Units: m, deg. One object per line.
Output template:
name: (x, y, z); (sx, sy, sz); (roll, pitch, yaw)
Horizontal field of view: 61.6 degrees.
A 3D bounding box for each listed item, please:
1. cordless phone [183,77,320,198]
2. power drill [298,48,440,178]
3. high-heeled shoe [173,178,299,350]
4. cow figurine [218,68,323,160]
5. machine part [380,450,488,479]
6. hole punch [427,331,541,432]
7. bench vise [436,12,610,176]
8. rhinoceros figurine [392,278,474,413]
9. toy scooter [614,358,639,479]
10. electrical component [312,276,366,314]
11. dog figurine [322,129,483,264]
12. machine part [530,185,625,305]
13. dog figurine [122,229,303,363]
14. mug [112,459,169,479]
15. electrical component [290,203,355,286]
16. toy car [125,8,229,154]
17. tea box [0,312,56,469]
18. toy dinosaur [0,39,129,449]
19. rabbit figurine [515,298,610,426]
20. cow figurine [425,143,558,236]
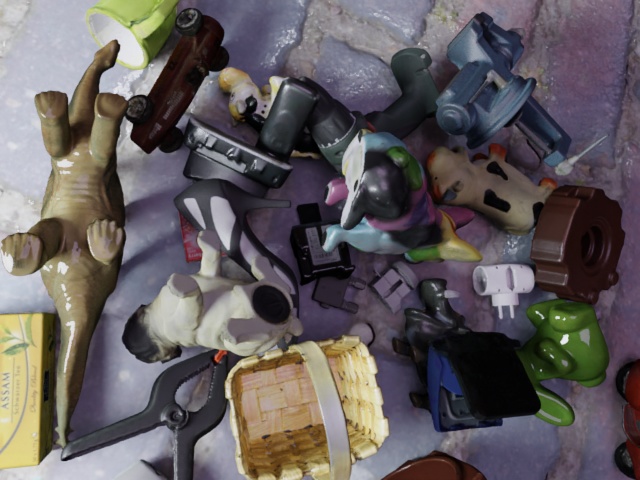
cordless phone: (-0.089, -0.139, 0.667); (0.146, 0.184, 0.089); (26, 49, -9)
power drill: (0.080, -0.174, 0.736); (0.207, 0.086, 0.231); (-52, 123, -27)
high-heeled shoe: (-0.101, 0.044, 0.680); (0.145, 0.086, 0.248); (-3, 105, -3)
cow figurine: (-0.066, -0.171, 0.742); (0.167, 0.068, 0.098); (16, 83, -11)
machine part: (0.112, 0.349, 0.636); (0.201, 0.201, 0.087); (-34, 87, -15)
hole punch: (0.196, 0.181, 0.683); (0.142, 0.092, 0.116); (2, 53, -21)
bench vise: (0.268, -0.189, 0.748); (0.240, 0.129, 0.224); (41, 50, -5)
rhinoceros figurine: (0.166, 0.148, 0.745); (0.112, 0.073, 0.190); (-9, 85, -13)
toy scooter: (0.496, 0.262, 0.775); (0.075, 0.135, 0.184); (14, 78, -10)
electrical component: (0.016, 0.064, 0.748); (0.094, 0.021, 0.063); (22, 78, -10)
dog figurine: (0.120, -0.037, 0.678); (0.219, 0.191, 0.108); (10, 53, -18)
machine part: (0.385, 0.007, 0.793); (0.179, 0.056, 0.179); (-5, 99, -34)
dog figurine: (-0.132, 0.104, 0.638); (0.172, 0.190, 0.121); (39, 40, -2)
mug: (-0.218, 0.321, 0.626); (0.109, 0.081, 0.107); (37, 66, 1)
electrical component: (-0.001, -0.002, 0.727); (0.075, 0.047, 0.119); (-6, 70, -10)
toy car: (-0.181, -0.204, 0.703); (0.053, 0.089, 0.202); (19, 74, 20)
tea box: (-0.364, 0.169, 0.619); (0.098, 0.068, 0.169); (-2, 83, -14)
toy dinosaur: (-0.265, 0.003, 0.599); (0.105, 0.198, 0.471); (8, 80, -13)
rabbit figurine: (0.307, 0.176, 0.768); (0.170, 0.121, 0.159); (-20, 97, -3)
cow figurine: (0.240, -0.073, 0.794); (0.195, 0.085, 0.127); (30, 70, -8)
